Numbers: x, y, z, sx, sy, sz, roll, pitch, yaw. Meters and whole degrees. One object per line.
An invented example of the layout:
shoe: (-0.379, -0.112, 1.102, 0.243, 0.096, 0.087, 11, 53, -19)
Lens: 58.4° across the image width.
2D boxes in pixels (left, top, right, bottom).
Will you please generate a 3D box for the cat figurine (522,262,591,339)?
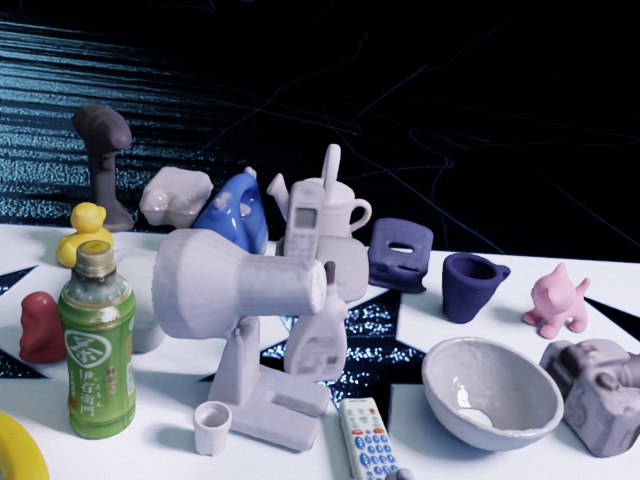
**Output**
cat figurine: (0.375, 0.089, 0.893, 0.128, 0.118, 0.067, -8, 34, -29)

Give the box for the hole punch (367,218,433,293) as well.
hole punch: (0.134, 0.025, 0.959, 0.108, 0.091, 0.101, 12, 29, 4)

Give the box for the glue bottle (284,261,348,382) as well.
glue bottle: (0.001, 0.100, 0.703, 0.078, 0.173, 0.037, 2, 30, -14)

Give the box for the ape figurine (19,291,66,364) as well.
ape figurine: (-0.331, 0.100, 0.683, 0.076, 0.092, 0.078, 11, 29, 2)

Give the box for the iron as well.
iron: (-0.139, -0.051, 0.955, 0.118, 0.141, 0.258, 12, 29, 4)

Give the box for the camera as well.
camera: (0.378, 0.186, 0.742, 0.137, 0.101, 0.143, -1, 31, -18)

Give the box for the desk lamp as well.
desk lamp: (-0.078, 0.100, 0.637, 0.203, 0.213, 0.118, 14, 30, 8)

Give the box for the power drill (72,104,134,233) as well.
power drill: (-0.353, -0.122, 0.945, 0.076, 0.208, 0.228, -11, 35, -32)

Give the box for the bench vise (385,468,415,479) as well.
bench vise: (0.091, 0.249, 0.422, 0.122, 0.220, 0.206, -12, 36, -33)

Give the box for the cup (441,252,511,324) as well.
cup: (0.237, 0.079, 0.892, 0.118, 0.095, 0.091, -3, 32, -22)

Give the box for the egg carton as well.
egg carton: (-0.259, -0.080, 1.041, 0.107, 0.069, 0.150, 9, 29, -1)

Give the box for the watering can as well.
watering can: (0.000, -0.069, 0.976, 0.173, 0.194, 0.100, -2, 32, -20)

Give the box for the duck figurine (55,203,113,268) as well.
duck figurine: (-0.361, -0.014, 0.877, 0.077, 0.086, 0.104, 14, 30, 8)

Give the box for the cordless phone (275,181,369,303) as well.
cordless phone: (0.008, 0.003, 0.862, 0.148, 0.185, 0.094, 1, 30, -15)

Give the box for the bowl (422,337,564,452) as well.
bowl: (0.199, 0.197, 0.695, 0.167, 0.075, 0.167, 8, 29, -4)
